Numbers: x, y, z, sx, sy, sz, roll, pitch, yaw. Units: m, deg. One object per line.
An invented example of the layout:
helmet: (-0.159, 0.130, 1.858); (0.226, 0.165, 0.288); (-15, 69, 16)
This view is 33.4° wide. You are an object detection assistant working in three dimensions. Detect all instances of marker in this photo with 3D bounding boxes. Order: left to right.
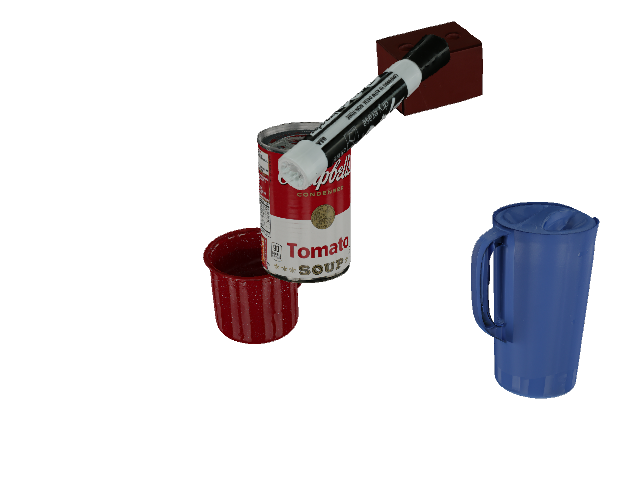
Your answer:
marker: (0.025, -0.066, 0.520); (0.020, 0.020, 0.121); (0, 36, 51)

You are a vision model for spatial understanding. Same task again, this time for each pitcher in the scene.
pitcher: (0.277, 0.080, 1.390); (0.149, 0.243, 0.144); (5, 20, 16)

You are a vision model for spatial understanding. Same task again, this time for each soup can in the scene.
soup can: (-0.011, -0.028, 0.779); (0.068, 0.102, 0.068); (0, 23, 0)

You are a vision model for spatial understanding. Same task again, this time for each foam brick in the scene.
foam brick: (0.094, -0.148, 0.914); (0.078, 0.051, 0.053); (-17, 36, -15)

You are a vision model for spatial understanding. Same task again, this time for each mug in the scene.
mug: (-0.055, 0.041, 1.035); (0.093, 0.081, 0.117); (24, 40, 35)
